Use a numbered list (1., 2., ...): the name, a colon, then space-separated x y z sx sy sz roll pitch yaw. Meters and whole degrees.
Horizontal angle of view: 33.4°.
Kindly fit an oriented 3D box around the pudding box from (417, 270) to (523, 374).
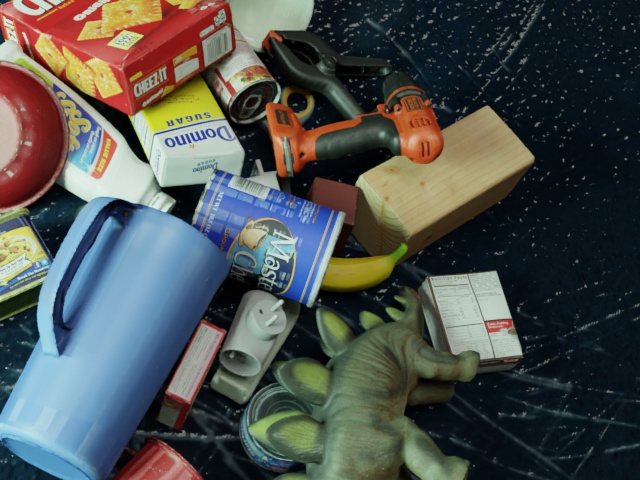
1. pudding box: 0.166 0.092 1.184 0.090 0.039 0.113 -4 60 -18

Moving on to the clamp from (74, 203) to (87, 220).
1. clamp: -0.193 0.073 1.082 0.164 0.036 0.210 16 59 -9

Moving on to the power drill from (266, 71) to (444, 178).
1. power drill: 0.036 -0.134 1.203 0.187 0.057 0.184 -10 30 -2

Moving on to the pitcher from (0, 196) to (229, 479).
1. pitcher: -0.196 0.089 0.973 0.149 0.145 0.242 30 63 -9

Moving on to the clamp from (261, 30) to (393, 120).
1. clamp: 0.008 -0.196 1.293 0.171 0.039 0.120 18 51 -16

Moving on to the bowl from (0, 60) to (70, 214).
1. bowl: -0.340 -0.106 1.083 0.162 0.055 0.162 0 91 1

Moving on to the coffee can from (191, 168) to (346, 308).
1. coffee can: -0.056 -0.002 1.084 0.140 0.103 0.102 20 57 0

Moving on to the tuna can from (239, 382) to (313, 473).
1. tuna can: -0.036 0.186 1.067 0.086 0.034 0.086 8 59 -13

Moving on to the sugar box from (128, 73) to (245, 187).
1. sugar box: -0.156 -0.131 1.175 0.093 0.048 0.176 -7 42 -26

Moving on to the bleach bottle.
1. bleach bottle: -0.262 -0.106 1.152 0.251 0.068 0.102 34 59 1

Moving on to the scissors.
1. scissors: -0.031 -0.114 1.256 0.096 0.016 0.202 -13 65 -24

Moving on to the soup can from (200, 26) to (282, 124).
1. soup can: -0.099 -0.193 1.237 0.068 0.069 0.102 -20 60 -26

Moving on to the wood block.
1. wood block: 0.136 -0.061 1.232 0.205 0.091 0.090 -30 73 -30

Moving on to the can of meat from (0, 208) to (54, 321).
1. can of meat: -0.316 0.028 1.059 0.101 0.058 0.084 -26 73 -28

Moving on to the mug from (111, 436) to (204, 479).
1. mug: -0.163 0.234 0.972 0.117 0.093 0.081 34 60 23

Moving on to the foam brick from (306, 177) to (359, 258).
1. foam brick: 0.007 -0.024 1.178 0.051 0.078 0.053 14 57 -8

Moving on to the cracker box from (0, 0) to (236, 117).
1. cracker box: -0.226 -0.237 1.188 0.214 0.072 0.164 28 52 30

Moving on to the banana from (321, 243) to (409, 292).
1. banana: -0.006 0.020 1.158 0.198 0.070 0.037 8 13 0

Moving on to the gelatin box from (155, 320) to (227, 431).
1. gelatin box: -0.128 0.132 1.046 0.030 0.073 0.089 25 56 -2
